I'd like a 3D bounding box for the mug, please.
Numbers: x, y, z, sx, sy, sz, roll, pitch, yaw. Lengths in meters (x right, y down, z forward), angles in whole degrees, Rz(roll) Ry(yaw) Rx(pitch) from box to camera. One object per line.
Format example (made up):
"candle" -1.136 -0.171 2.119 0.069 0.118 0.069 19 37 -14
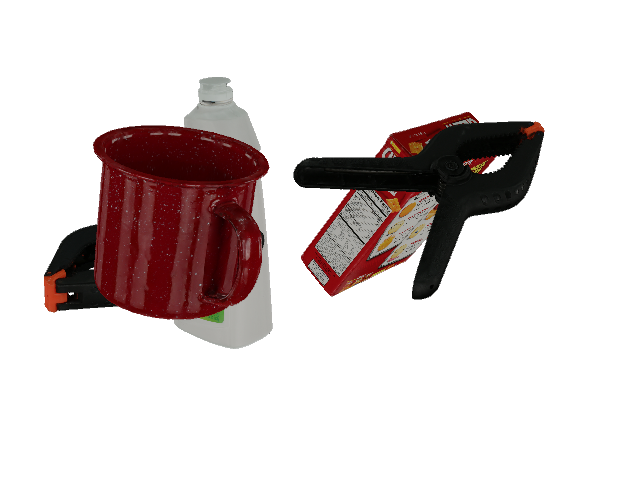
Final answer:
"mug" -0.071 -0.005 0.572 0.093 0.081 0.117 -12 31 -43

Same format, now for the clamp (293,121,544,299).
"clamp" 0.106 -0.039 0.859 0.209 0.036 0.165 -21 52 -21

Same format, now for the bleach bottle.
"bleach bottle" -0.097 -0.029 1.003 0.103 0.251 0.067 18 29 39

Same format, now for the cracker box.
"cracker box" 0.091 -0.044 1.242 0.163 0.072 0.214 -22 -25 -48

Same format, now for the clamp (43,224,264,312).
"clamp" -0.142 0.000 0.808 0.171 0.039 0.120 -20 38 -36
